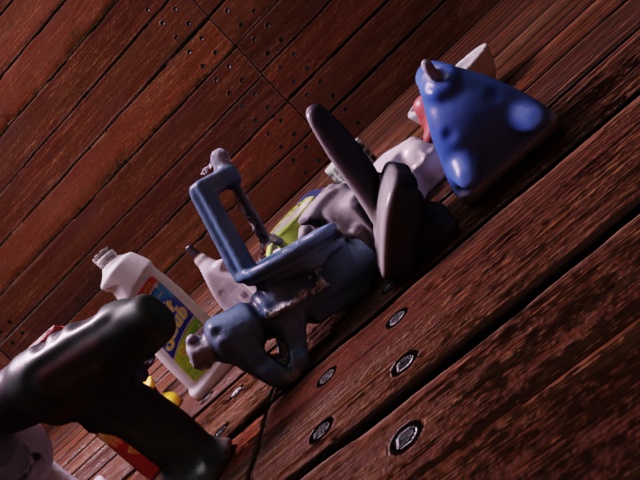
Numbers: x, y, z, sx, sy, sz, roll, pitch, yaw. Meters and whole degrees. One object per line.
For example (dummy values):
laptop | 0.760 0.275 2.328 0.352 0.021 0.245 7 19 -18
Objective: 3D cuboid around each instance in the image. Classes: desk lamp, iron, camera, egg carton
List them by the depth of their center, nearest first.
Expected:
iron | 0.150 -0.141 0.620 0.118 0.141 0.258 -42 9 15
desk lamp | -0.374 0.300 0.723 0.118 0.213 0.203 -49 10 -27
camera | 0.007 0.003 0.744 0.137 0.101 0.143 -48 9 -24
egg carton | 0.104 -0.080 0.792 0.107 0.069 0.150 -47 9 -17

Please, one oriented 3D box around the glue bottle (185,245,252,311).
glue bottle | -0.181 0.071 1.054 0.078 0.173 0.037 -41 10 22

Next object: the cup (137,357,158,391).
cup | -0.339 0.275 1.086 0.118 0.095 0.091 -47 9 -18

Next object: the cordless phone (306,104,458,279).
cordless phone | 0.043 -0.058 0.581 0.094 0.185 0.147 -43 9 9

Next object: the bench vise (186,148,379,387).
bench vise | -0.067 0.025 0.576 0.208 0.220 0.121 -50 11 -34

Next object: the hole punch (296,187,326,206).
hole punch | 0.022 -0.064 1.029 0.101 0.091 0.109 -39 10 32

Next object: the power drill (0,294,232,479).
power drill | -0.199 0.170 0.536 0.229 0.208 0.075 -44 9 4

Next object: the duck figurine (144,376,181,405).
duck figurine | -0.285 0.265 0.906 0.105 0.086 0.077 -47 9 -19

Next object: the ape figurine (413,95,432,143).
ape figurine | 0.175 -0.178 0.847 0.078 0.092 0.076 -45 9 -6

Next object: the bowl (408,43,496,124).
bowl | 0.229 -0.238 0.943 0.167 0.075 0.167 -43 9 9
